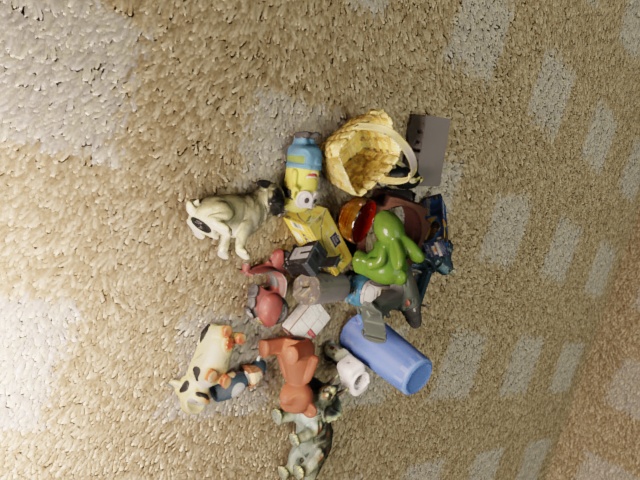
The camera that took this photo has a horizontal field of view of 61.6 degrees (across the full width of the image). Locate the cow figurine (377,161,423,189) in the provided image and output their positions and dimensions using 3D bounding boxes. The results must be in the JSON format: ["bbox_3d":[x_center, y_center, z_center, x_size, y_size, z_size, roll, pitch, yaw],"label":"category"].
[{"bbox_3d":[0.185,-0.165,1.380,0.167,0.098,0.068,-1,111,-42],"label":"cow figurine"}]

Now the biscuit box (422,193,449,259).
[{"bbox_3d":[0.321,-0.042,1.497,0.062,0.059,0.203,58,27,-36],"label":"biscuit box"}]

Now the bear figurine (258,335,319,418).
[{"bbox_3d":[-0.071,0.328,1.268,0.132,0.120,0.195,1,96,-55],"label":"bear figurine"}]

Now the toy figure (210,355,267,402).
[{"bbox_3d":[-0.182,0.325,1.252,0.154,0.058,0.064,-20,155,-38],"label":"toy figure"}]

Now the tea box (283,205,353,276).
[{"bbox_3d":[-0.003,-0.004,1.268,0.068,0.098,0.169,-46,131,-20],"label":"tea box"}]

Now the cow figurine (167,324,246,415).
[{"bbox_3d":[-0.247,0.273,1.144,0.085,0.127,0.195,34,67,-44],"label":"cow figurine"}]

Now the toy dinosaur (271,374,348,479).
[{"bbox_3d":[-0.018,0.522,1.429,0.192,0.131,0.404,-19,123,-35],"label":"toy dinosaur"}]

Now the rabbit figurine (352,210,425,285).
[{"bbox_3d":[0.156,0.019,1.246,0.121,0.159,0.170,-20,129,-25],"label":"rabbit figurine"}]

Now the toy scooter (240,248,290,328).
[{"bbox_3d":[-0.128,0.105,1.207,0.135,0.075,0.183,11,90,-46],"label":"toy scooter"}]

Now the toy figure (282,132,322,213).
[{"bbox_3d":[-0.040,-0.150,1.198,0.082,0.089,0.180,2,95,-27],"label":"toy figure"}]

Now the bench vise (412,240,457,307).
[{"bbox_3d":[0.295,0.093,1.537,0.223,0.129,0.240,38,60,-35],"label":"bench vise"}]

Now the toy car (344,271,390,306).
[{"bbox_3d":[0.142,0.134,1.442,0.161,0.103,0.109,4,101,-44],"label":"toy car"}]

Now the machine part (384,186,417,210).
[{"bbox_3d":[0.203,-0.109,1.458,0.139,0.039,0.084,-12,104,-37],"label":"machine part"}]

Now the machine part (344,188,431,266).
[{"bbox_3d":[0.172,-0.022,1.396,0.201,0.087,0.200,15,105,-31],"label":"machine part"}]

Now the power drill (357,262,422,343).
[{"bbox_3d":[0.189,0.174,1.362,0.207,0.086,0.231,-32,119,-37],"label":"power drill"}]

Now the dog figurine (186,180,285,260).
[{"bbox_3d":[-0.169,-0.075,1.109,0.190,0.121,0.172,-61,138,-27],"label":"dog figurine"}]

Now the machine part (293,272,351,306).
[{"bbox_3d":[0.007,0.115,1.297,0.243,0.079,0.079,7,100,-62],"label":"machine part"}]

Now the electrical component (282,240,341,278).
[{"bbox_3d":[-0.017,0.043,1.192,0.047,0.119,0.075,53,50,-31],"label":"electrical component"}]

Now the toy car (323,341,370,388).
[{"bbox_3d":[0.076,0.347,1.474,0.056,0.074,0.201,-50,131,-16],"label":"toy car"}]

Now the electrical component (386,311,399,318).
[{"bbox_3d":[0.207,0.169,1.554,0.078,0.045,0.102,-28,123,1],"label":"electrical component"}]
